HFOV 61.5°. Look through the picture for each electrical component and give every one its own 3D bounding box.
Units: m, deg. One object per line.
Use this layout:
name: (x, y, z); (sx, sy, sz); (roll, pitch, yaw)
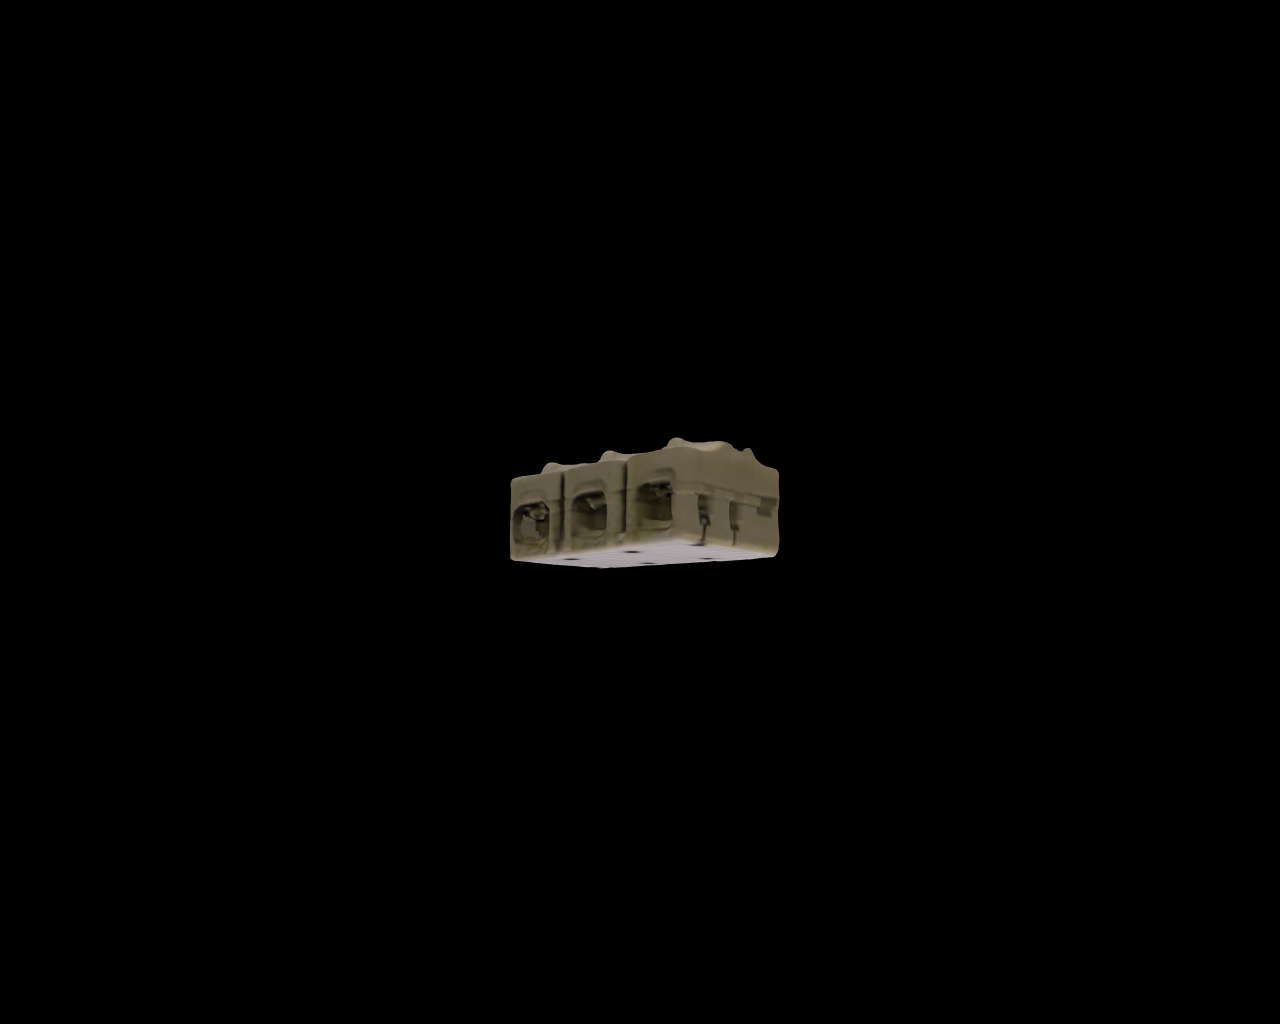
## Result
electrical component: (0.001, -0.003, 0.650); (0.150, 0.061, 0.089); (-8, -11, 43)
